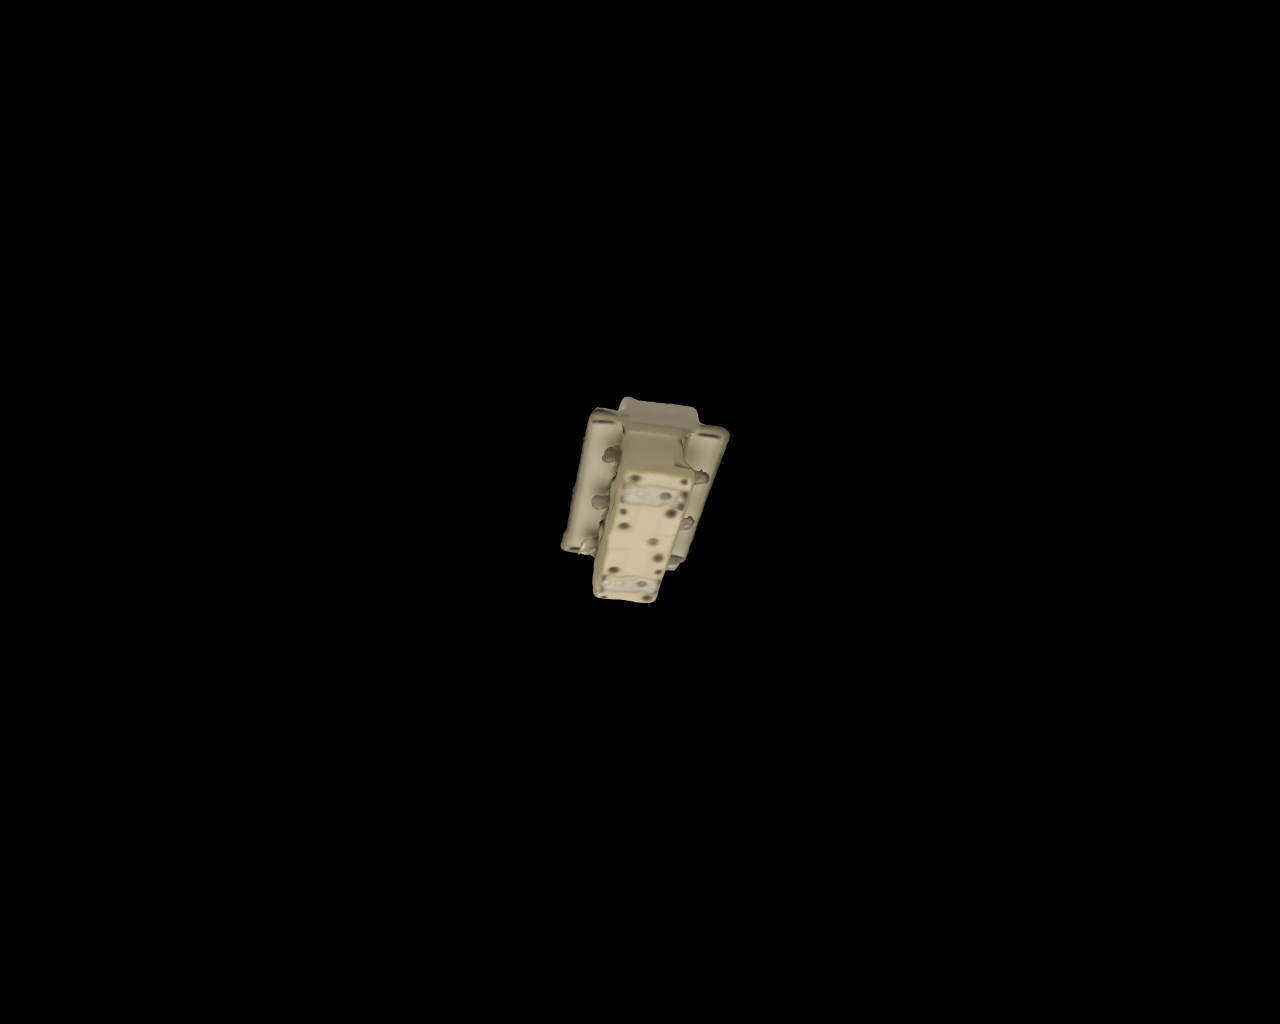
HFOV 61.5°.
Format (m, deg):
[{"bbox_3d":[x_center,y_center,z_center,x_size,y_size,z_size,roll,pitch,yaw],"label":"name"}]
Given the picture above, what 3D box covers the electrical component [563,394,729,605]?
[{"bbox_3d":[0.001,-0.003,0.650,0.079,0.063,0.121,8,-43,-8],"label":"electrical component"}]
